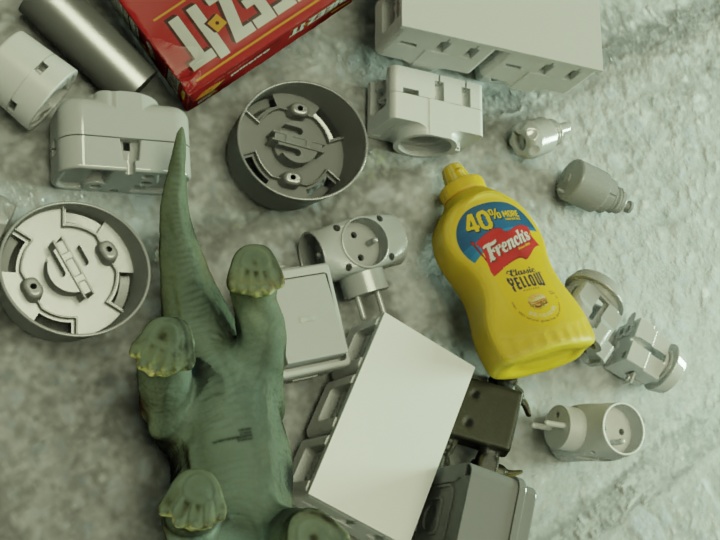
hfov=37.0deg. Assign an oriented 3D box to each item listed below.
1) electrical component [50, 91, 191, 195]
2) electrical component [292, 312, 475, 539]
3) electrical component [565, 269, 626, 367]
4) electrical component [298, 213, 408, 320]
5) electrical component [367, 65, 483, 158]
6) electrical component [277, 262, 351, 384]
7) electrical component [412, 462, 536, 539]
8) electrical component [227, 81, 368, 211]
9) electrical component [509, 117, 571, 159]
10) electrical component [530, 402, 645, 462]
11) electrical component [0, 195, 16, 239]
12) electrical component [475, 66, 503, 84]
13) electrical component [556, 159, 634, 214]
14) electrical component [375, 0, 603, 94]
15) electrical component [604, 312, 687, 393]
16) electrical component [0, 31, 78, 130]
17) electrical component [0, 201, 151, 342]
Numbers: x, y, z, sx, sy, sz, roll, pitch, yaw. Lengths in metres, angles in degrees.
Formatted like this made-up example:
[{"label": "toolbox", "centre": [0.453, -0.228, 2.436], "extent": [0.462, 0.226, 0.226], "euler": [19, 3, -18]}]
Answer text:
[{"label": "electrical component", "centre": [-0.174, -0.092, 0.783], "extent": [0.095, 0.054, 0.059], "euler": [2, 76, -27]}, {"label": "electrical component", "centre": [0.013, 0.122, 0.819], "extent": [0.089, 0.062, 0.150], "euler": [32, 65, -17]}, {"label": "electrical component", "centre": [0.196, 0.037, 0.940], "extent": [0.078, 0.058, 0.057], "euler": [44, 64, -11]}, {"label": "electrical component", "centre": [0.000, 0.000, 0.854], "extent": [0.077, 0.044, 0.079], "euler": [-14, 84, -30]}, {"label": "electrical component", "centre": [0.055, -0.131, 0.914], "extent": [0.089, 0.050, 0.055], "euler": [8, 73, -25]}, {"label": "electrical component", "centre": [-0.052, 0.035, 0.809], "extent": [0.062, 0.061, 0.096], "euler": [-9, 81, -29]}, {"label": "electrical component", "centre": [0.075, 0.192, 0.804], "extent": [0.057, 0.113, 0.078], "euler": [22, 68, -17]}, {"label": "electrical component", "centre": [-0.052, -0.096, 0.841], "extent": [0.099, 0.064, 0.099], "euler": [7, 74, -26]}, {"label": "electrical component", "centre": [0.167, -0.123, 0.980], "extent": [0.061, 0.035, 0.035], "euler": [-20, 87, -34]}, {"label": "electrical component", "centre": [0.180, 0.133, 0.894], "extent": [0.079, 0.077, 0.043], "euler": [12, 72, -24]}, {"label": "electrical component", "centre": [-0.269, -0.040, 0.726], "extent": [0.062, 0.043, 0.043], "euler": [28, 66, -17]}, {"label": "electrical component", "centre": [0.148, -0.213, 0.986], "extent": [0.083, 0.047, 0.075], "euler": [0, 76, -27]}, {"label": "electrical component", "centre": [0.218, -0.072, 0.989], "extent": [0.078, 0.040, 0.040], "euler": [22, 68, -21]}, {"label": "electrical component", "centre": [0.106, -0.219, 0.904], "extent": [0.186, 0.060, 0.105], "euler": [7, 72, -22]}, {"label": "electrical component", "centre": [0.259, 0.079, 0.968], "extent": [0.055, 0.048, 0.066], "euler": [31, 64, -9]}, {"label": "electrical component", "centre": [-0.237, -0.135, 0.762], "extent": [0.047, 0.055, 0.055], "euler": [40, 62, -9]}, {"label": "electrical component", "centre": [-0.199, 0.002, 0.739], "extent": [0.099, 0.064, 0.099], "euler": [7, 74, -26]}]
